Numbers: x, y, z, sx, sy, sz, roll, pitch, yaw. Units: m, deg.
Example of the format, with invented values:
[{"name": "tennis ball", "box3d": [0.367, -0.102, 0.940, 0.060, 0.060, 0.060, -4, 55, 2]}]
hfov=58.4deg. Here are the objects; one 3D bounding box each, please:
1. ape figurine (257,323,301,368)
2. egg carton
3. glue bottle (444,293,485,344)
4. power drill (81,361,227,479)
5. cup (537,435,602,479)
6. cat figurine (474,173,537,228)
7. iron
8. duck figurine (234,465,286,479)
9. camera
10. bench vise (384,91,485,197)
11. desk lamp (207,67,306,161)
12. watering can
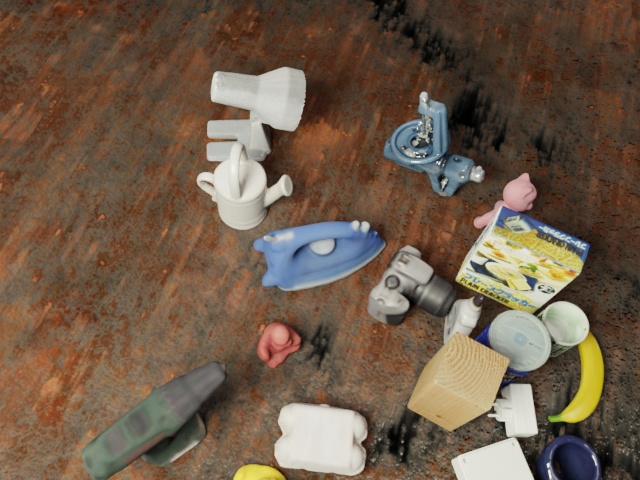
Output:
[{"name": "ape figurine", "box3d": [-0.071, 0.175, 1.000, 0.078, 0.092, 0.076, -2, 64, -5]}, {"name": "egg carton", "box3d": [0.003, 0.327, 0.944, 0.150, 0.069, 0.107, 6, 63, -1]}, {"name": "glue bottle", "box3d": [0.256, 0.131, 1.002, 0.037, 0.173, 0.078, 13, 63, 2]}, {"name": "power drill", "box3d": [-0.235, 0.278, 0.871, 0.230, 0.208, 0.075, -33, 70, -18]}, {"name": "cup", "box3d": [0.386, 0.381, 0.933, 0.118, 0.095, 0.091, -37, 72, -20]}, {"name": "cat figurine", "box3d": [0.380, -0.071, 1.143, 0.128, 0.118, 0.067, -38, 72, -20]}, {"name": "iron", "box3d": [0.010, 0.004, 1.063, 0.258, 0.141, 0.118, -12, 65, -10]}, {"name": "duck figurine", "box3d": [-0.089, 0.393, 0.895, 0.104, 0.086, 0.078, 31, 66, 11]}, {"name": "camera", "box3d": [0.177, 0.094, 1.055, 0.136, 0.101, 0.143, 31, 65, 11]}, {"name": "bench vise", "box3d": [0.239, -0.198, 1.137, 0.207, 0.220, 0.121, 15, 64, 3]}, {"name": "desk lamp", "box3d": [-0.132, -0.251, 1.138, 0.203, 0.213, 0.118, -2, 64, -5]}, {"name": "watering can", "box3d": [-0.142, -0.108, 1.077, 0.173, 0.194, 0.101, -12, 65, -10]}]
